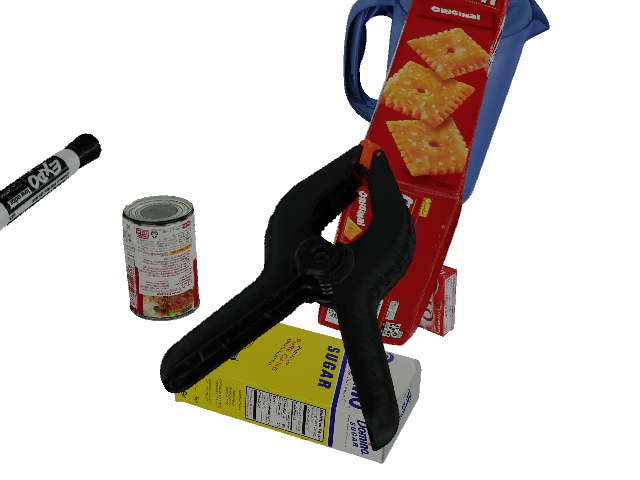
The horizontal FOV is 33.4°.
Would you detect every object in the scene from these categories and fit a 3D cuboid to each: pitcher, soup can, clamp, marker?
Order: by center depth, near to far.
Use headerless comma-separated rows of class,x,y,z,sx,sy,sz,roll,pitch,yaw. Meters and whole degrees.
clamp,0.009,0.025,0.541,0.120,0.171,0.039,24,-26,16
marker,-0.172,-0.037,0.657,0.020,0.020,0.121,0,28,25
soup can,-0.151,0.016,1.015,0.068,0.102,0.068,0,24,0
pitcher,0.112,-0.147,1.067,0.144,0.243,0.149,-32,58,-32

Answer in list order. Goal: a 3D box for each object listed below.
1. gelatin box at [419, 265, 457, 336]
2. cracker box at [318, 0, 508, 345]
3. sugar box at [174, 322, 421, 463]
gelatin box,0.135,0.069,1.364,0.073,0.089,0.030,20,34,36
cracker box,0.067,-0.059,0.735,0.072,0.213,0.164,17,-39,4
sugar box,-0.017,0.109,0.836,0.176,0.048,0.093,11,29,18
